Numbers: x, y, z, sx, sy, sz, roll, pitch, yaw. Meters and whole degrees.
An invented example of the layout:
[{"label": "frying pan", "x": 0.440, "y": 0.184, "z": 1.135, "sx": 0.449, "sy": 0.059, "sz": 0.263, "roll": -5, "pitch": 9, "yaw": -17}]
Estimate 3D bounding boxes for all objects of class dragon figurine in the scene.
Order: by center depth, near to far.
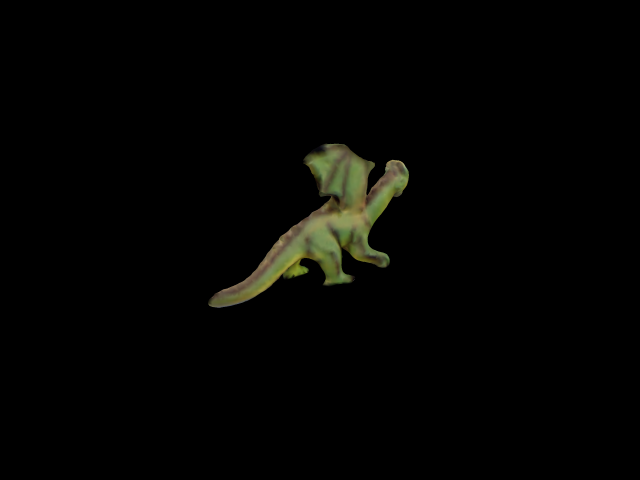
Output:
[{"label": "dragon figurine", "x": 0.003, "y": -0.043, "z": 0.850, "sx": 0.413, "sy": 0.238, "sz": 0.123, "roll": -17, "pitch": 28, "yaw": -33}]
